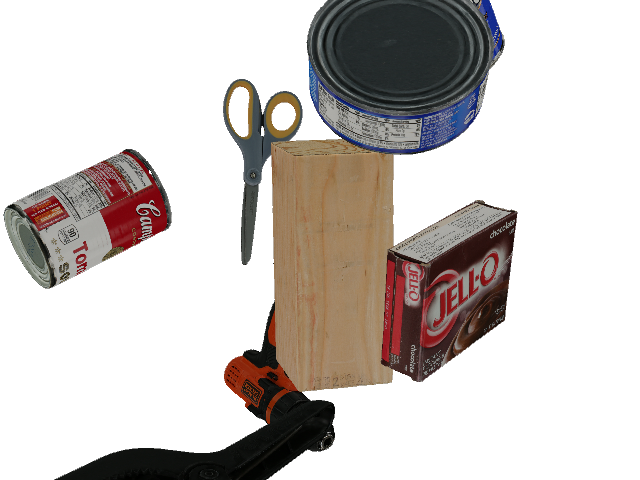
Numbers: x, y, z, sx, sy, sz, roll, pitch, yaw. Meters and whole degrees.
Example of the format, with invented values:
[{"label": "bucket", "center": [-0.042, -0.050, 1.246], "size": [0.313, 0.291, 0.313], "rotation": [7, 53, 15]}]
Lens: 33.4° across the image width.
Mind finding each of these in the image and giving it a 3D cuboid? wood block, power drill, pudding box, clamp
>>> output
[{"label": "wood block", "center": [0.011, 0.018, 0.945], "size": [0.090, 0.206, 0.091], "rotation": [-4, 13, -14]}, {"label": "power drill", "center": [-0.024, 0.126, 1.217], "size": [0.057, 0.188, 0.185], "rotation": [15, 10, -45]}, {"label": "pudding box", "center": [0.089, 0.032, 0.733], "size": [0.039, 0.090, 0.113], "rotation": [21, 33, 32]}, {"label": "clamp", "center": [-0.058, 0.136, 0.578], "size": [0.209, 0.036, 0.165], "rotation": [0, 19, -14]}]

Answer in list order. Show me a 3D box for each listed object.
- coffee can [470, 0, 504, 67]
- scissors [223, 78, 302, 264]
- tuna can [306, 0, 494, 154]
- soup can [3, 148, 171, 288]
[{"label": "coffee can", "center": [0.071, -0.195, 0.816], "size": [0.103, 0.140, 0.103], "rotation": [-19, 36, 14]}, {"label": "scissors", "center": [-0.056, -0.079, 1.156], "size": [0.096, 0.202, 0.016], "rotation": [-10, -7, -12]}, {"label": "tuna can", "center": [0.037, -0.082, 0.502], "size": [0.086, 0.086, 0.034], "rotation": [0, -33, 1]}, {"label": "soup can", "center": [-0.170, -0.017, 0.781], "size": [0.102, 0.068, 0.069], "rotation": [-30, 15, -28]}]
